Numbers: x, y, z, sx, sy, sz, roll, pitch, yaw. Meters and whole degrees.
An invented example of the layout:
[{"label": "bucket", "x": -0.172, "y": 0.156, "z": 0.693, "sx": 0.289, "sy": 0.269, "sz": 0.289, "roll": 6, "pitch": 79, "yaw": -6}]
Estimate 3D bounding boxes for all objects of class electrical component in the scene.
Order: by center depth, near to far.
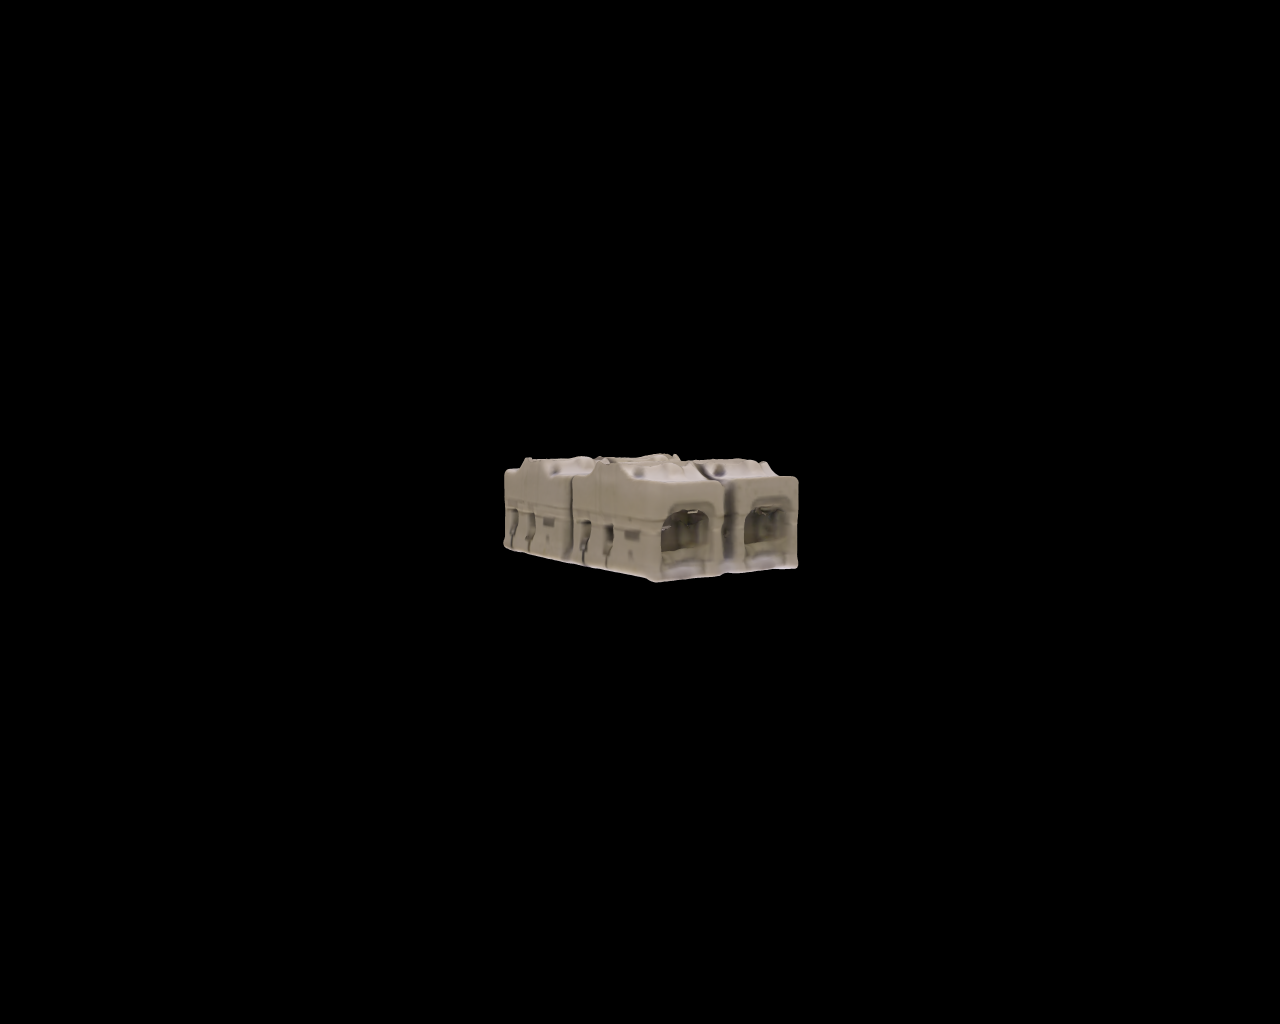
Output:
[{"label": "electrical component", "x": 0.001, "y": -0.003, "z": 0.650, "sx": 0.105, "sy": 0.060, "sz": 0.186, "roll": -3, "pitch": 6, "yaw": -32}]
